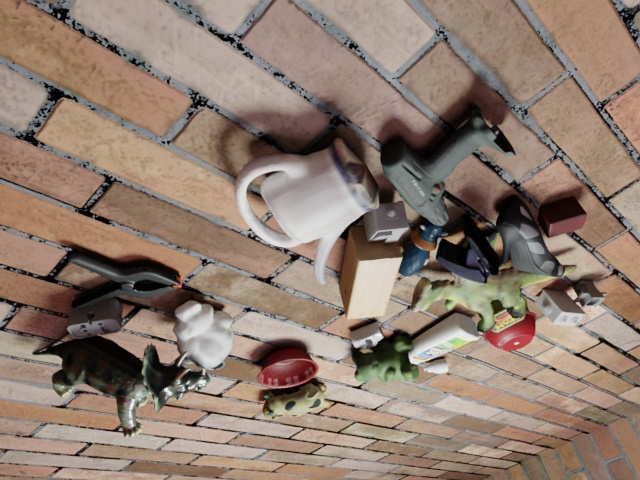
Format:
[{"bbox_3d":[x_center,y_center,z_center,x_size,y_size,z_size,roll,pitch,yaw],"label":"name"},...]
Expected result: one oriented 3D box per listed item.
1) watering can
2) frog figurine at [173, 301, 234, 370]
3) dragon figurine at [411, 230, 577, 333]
[{"bbox_3d":[0.003,-0.045,0.900,0.223,0.106,0.341,-27,139,13],"label":"watering can"},{"bbox_3d":[-0.247,0.193,1.103,0.139,0.124,0.155,-28,142,-38],"label":"frog figurine"},{"bbox_3d":[0.393,0.076,1.178,0.410,0.125,0.237,-26,131,0],"label":"dragon figurine"}]
